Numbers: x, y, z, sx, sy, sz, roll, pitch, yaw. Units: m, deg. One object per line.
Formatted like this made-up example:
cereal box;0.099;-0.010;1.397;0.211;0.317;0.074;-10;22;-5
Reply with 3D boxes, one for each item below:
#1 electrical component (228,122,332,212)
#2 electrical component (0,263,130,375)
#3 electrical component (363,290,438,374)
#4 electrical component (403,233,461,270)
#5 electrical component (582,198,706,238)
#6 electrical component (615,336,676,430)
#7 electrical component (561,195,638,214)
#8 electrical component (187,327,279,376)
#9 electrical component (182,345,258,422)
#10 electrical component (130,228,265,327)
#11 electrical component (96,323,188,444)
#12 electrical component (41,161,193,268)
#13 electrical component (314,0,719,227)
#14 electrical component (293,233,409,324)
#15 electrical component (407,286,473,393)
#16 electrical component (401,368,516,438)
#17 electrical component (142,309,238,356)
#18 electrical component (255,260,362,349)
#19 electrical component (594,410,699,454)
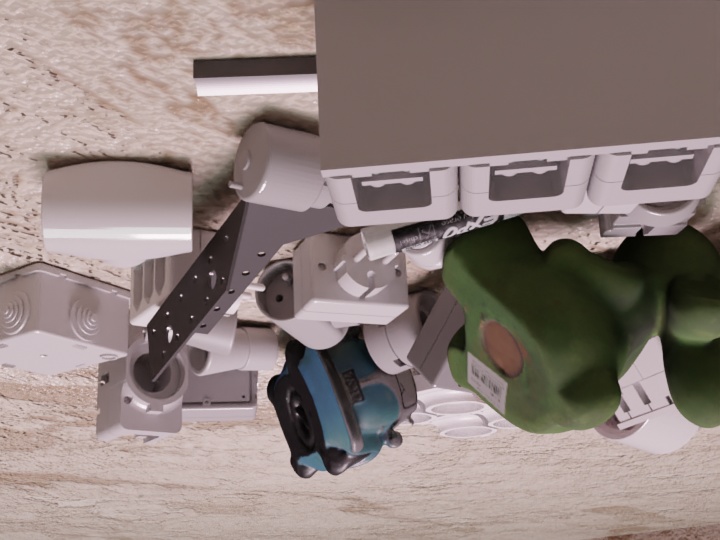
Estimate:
electrical component;-0.027;-0.049;0.545;0.078;0.040;0.040;9;157;-31
electrical component;-0.220;0.038;0.750;0.100;0.048;0.100;-15;157;31
electrical component;0.037;0.045;0.801;0.047;0.055;0.055;-21;154;32
electrical component;0.036;-0.024;0.635;0.035;0.035;0.061;-11;155;23
electrical component;0.157;-0.043;0.584;0.066;0.048;0.055;-3;168;0
electrical component;0.254;0.043;0.751;0.105;0.060;0.186;-25;171;-28
electrical component;0.106;-0.064;0.513;0.076;0.047;0.083;0;160;-8
electrical component;-0.098;0.062;0.849;0.065;0.044;0.044;4;160;-33
electrical component;-0.134;0.092;0.896;0.096;0.061;0.061;0;160;-7
electrical component;-0.099;0.009;0.688;0.077;0.047;0.066;10;157;-32
electrical component;-0.167;0.083;0.822;0.050;0.089;0.056;11;156;-33
electrical component;-0.131;-0.025;0.593;0.077;0.043;0.079;0;160;-9
electrical component;0.061;-0.072;0.421;0.150;0.089;0.061;-4;160;4
electrical component;0.000;0.000;0.677;0.066;0.047;0.077;5;159;-20
electrical component;0.085;0.049;0.735;0.047;0.075;0.083;13;112;-38
electrical component;0.091;0.107;0.971;0.105;0.060;0.186;-18;156;36
electrical component;-0.124;0.037;0.775;0.065;0.044;0.044;7;158;-15
electrical component;-0.022;0.022;0.743;0.079;0.043;0.077;-9;159;15
electrical component;0.232;0.096;0.899;0.060;0.108;0.108;14;155;-25
